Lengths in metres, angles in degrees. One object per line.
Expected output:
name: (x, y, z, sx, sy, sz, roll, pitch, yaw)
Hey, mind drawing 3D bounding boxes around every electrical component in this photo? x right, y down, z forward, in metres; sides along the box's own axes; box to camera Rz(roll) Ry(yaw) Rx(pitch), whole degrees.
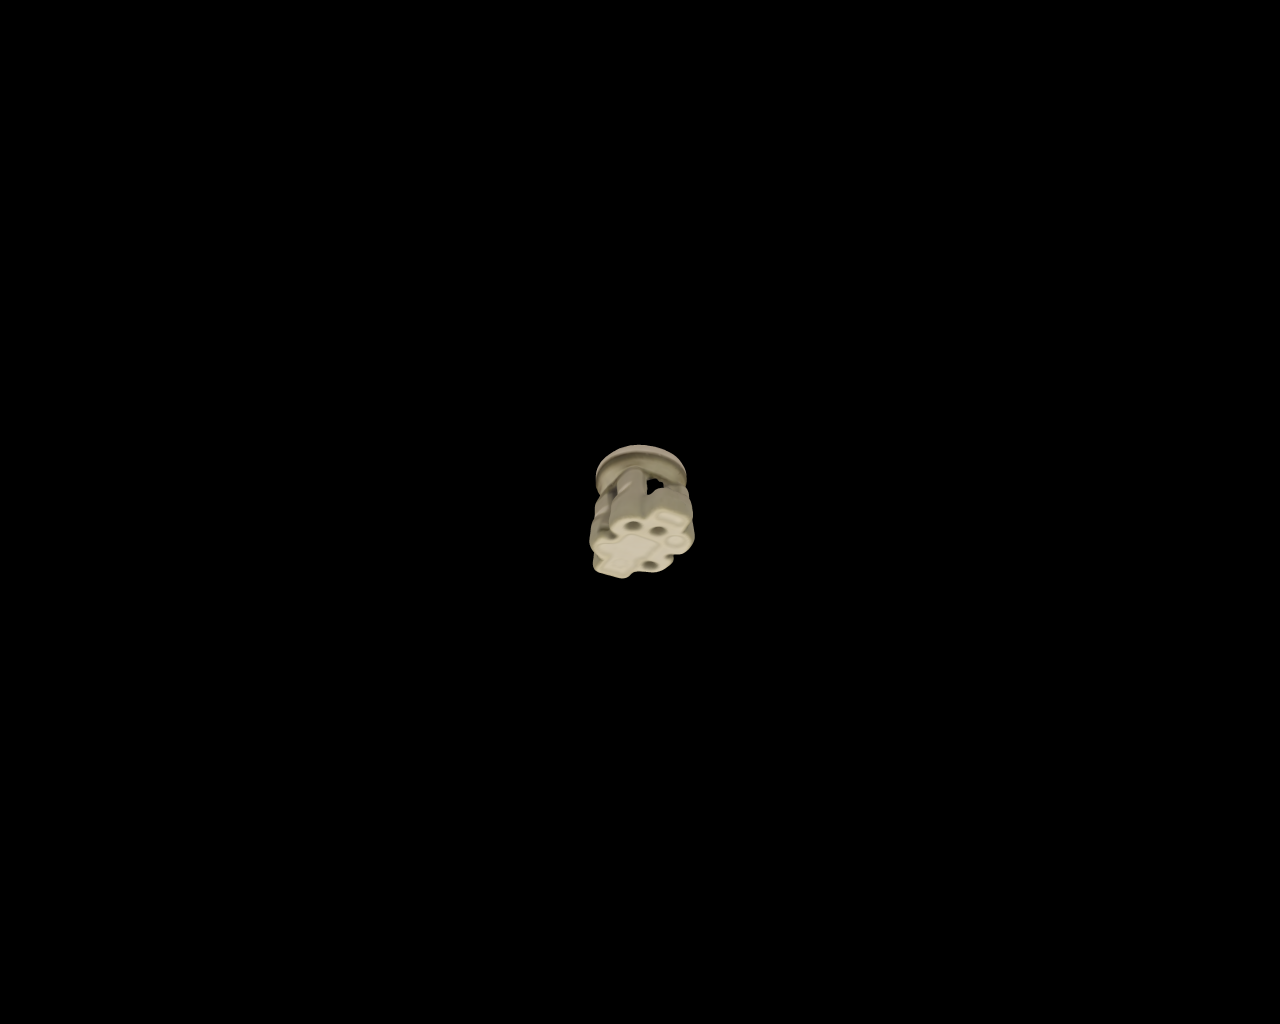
electrical component: (0.001, -0.003, 0.650, 0.058, 0.057, 0.078, 20, -40, -25)
